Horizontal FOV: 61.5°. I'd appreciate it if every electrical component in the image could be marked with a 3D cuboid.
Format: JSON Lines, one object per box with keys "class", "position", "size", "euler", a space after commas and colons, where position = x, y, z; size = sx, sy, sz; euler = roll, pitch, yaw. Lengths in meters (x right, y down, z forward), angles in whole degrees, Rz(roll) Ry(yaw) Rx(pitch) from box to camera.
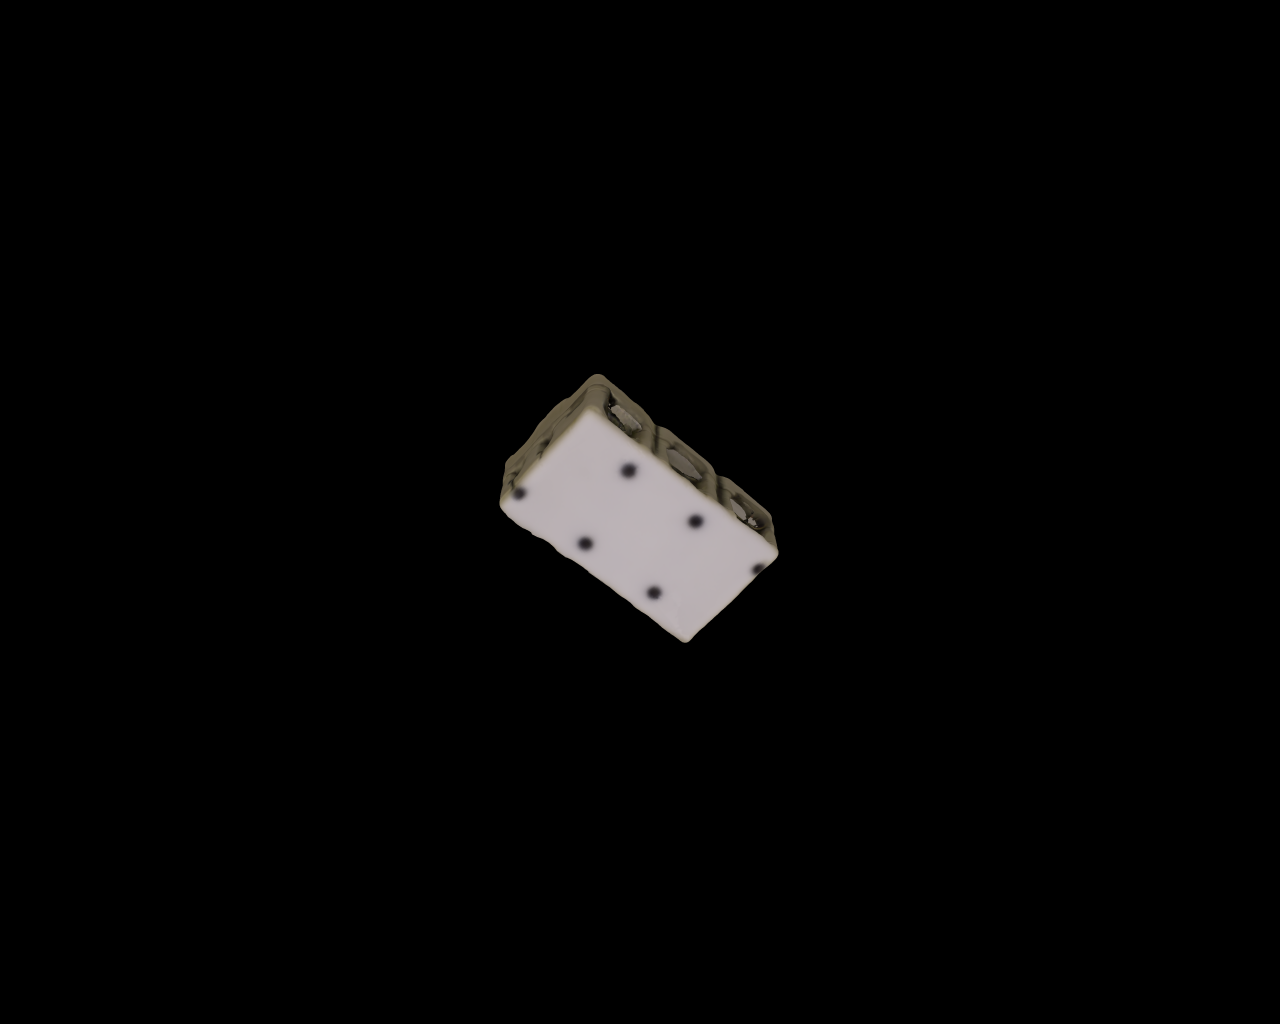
{"class": "electrical component", "position": [0.001, -0.003, 0.650], "size": [0.150, 0.089, 0.062], "euler": [38, 22, -18]}
